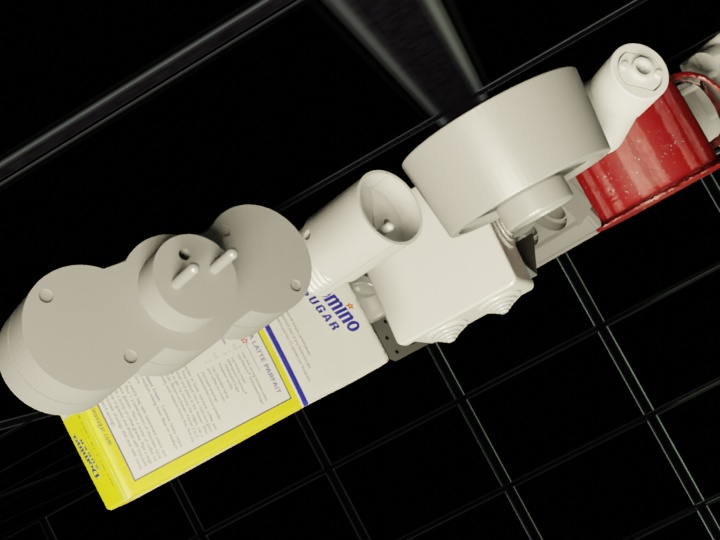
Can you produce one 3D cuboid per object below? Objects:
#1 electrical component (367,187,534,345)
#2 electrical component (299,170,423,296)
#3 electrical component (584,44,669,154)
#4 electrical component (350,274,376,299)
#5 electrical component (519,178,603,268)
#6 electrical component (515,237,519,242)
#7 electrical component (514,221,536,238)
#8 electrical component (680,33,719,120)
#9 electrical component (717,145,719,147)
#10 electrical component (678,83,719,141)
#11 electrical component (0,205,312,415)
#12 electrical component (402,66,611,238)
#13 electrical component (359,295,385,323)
[{"bbox_3d":[0.054,-0.008,0.697,0.100,0.099,0.048,-31,161,21],"label":"electrical component"},{"bbox_3d":[-0.008,-0.017,0.585,0.043,0.043,0.081,-23,173,-45],"label":"electrical component"},{"bbox_3d":[0.144,-0.098,0.607,0.044,0.044,0.065,-26,169,-22],"label":"electrical component"},{"bbox_3d":[0.000,0.000,0.784,0.043,0.043,0.062,-27,176,-16],"label":"electrical component"},{"bbox_3d":[0.151,-0.050,0.912,0.063,0.078,0.121,-46,-175,-31],"label":"electrical component"},{"bbox_3d":[0.059,-0.019,0.869,0.074,0.052,0.138,7,154,-31],"label":"electrical component"},{"bbox_3d":[0.074,-0.034,0.782,0.095,0.053,0.059,-30,174,23],"label":"electrical component"},{"bbox_3d":[0.250,-0.137,0.733,0.076,0.047,0.083,-26,174,-20],"label":"electrical component"},{"bbox_3d":[0.269,-0.122,0.925,0.096,0.061,0.062,-22,177,27],"label":"electrical component"},{"bbox_3d":[0.225,-0.106,0.821,0.108,0.060,0.108,-28,175,-3],"label":"electrical component"},{"bbox_3d":[-0.075,0.009,0.446,0.138,0.052,0.074,-24,173,-39],"label":"electrical component"},{"bbox_3d":[0.084,-0.056,0.587,0.108,0.060,0.108,-28,175,-3],"label":"electrical component"},{"bbox_3d":[0.005,0.013,0.864,0.045,0.055,0.045,-28,175,-3],"label":"electrical component"}]
